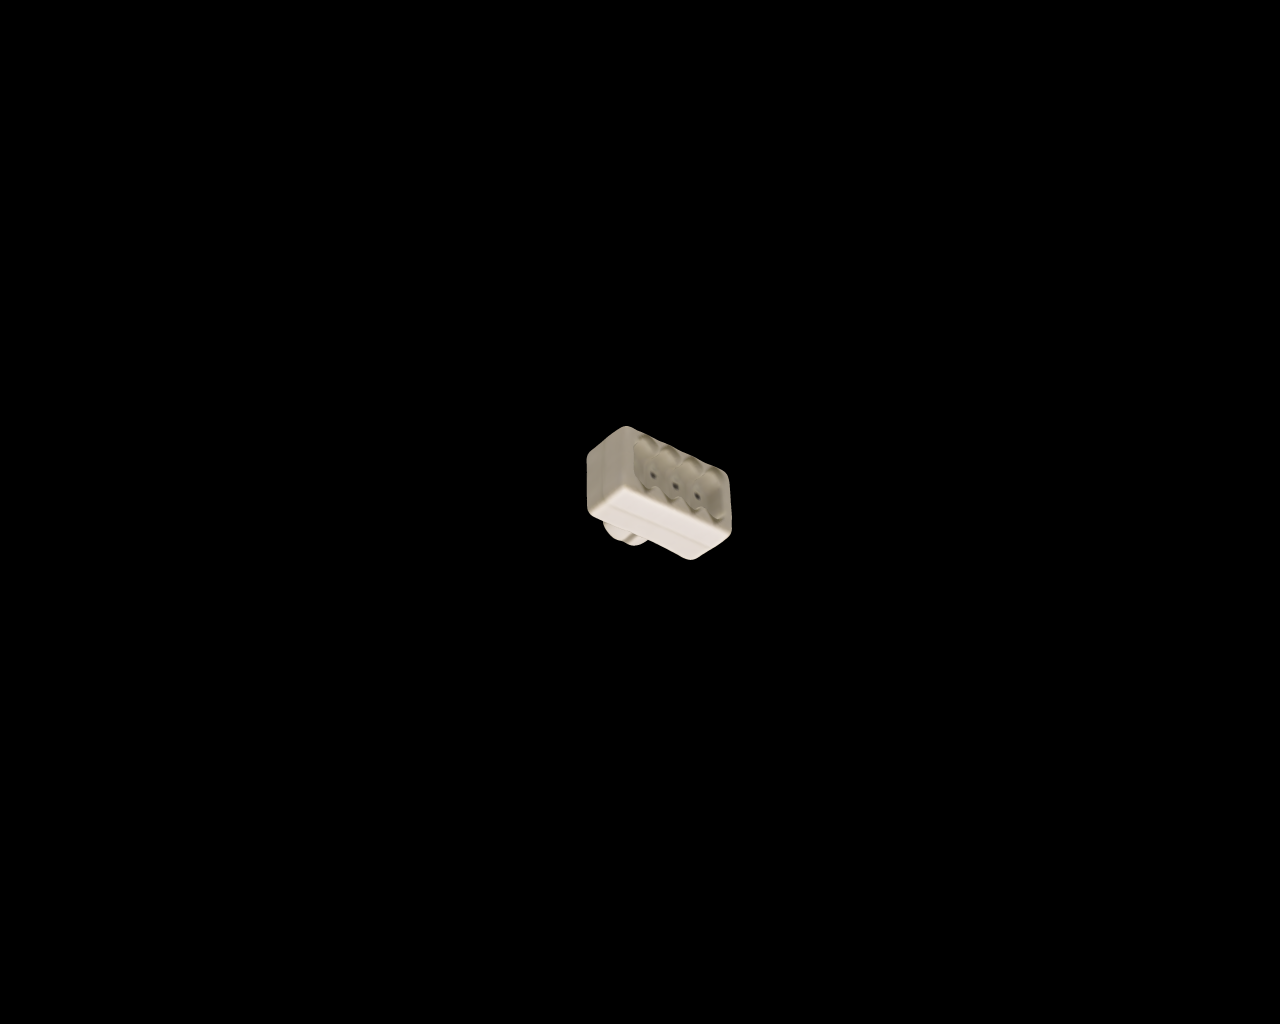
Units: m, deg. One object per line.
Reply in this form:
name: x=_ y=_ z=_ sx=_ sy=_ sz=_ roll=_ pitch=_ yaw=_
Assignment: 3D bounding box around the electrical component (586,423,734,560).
electrical component: x=0.001 y=-0.003 z=0.650 sx=0.083 sy=0.047 sz=0.075 roll=24 pitch=-41 yaw=-31
